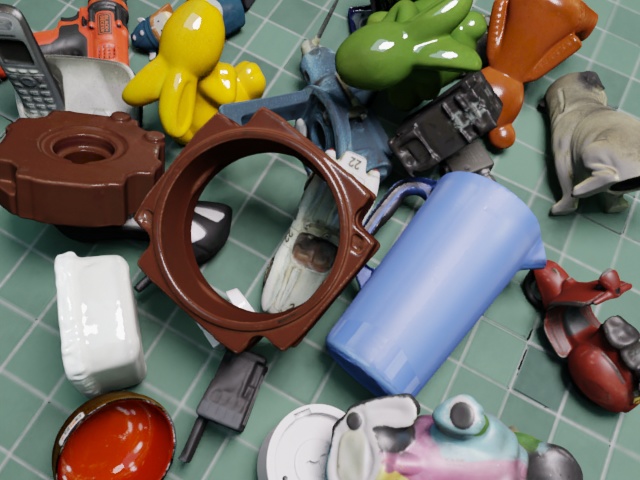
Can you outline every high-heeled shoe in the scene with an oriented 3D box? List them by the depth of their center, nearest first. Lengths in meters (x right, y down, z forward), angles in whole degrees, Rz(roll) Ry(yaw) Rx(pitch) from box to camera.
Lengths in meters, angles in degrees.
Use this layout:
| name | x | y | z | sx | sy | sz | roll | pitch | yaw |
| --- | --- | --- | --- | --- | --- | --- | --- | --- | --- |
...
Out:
| name | x | y | z | sx | sy | sz | roll | pitch | yaw |
| --- | --- | --- | --- | --- | --- | --- | --- | --- | --- |
| high-heeled shoe | -0.227 | -0.049 | 0.619 | 0.249 | 0.086 | 0.145 | 39 | 70 | 5 |

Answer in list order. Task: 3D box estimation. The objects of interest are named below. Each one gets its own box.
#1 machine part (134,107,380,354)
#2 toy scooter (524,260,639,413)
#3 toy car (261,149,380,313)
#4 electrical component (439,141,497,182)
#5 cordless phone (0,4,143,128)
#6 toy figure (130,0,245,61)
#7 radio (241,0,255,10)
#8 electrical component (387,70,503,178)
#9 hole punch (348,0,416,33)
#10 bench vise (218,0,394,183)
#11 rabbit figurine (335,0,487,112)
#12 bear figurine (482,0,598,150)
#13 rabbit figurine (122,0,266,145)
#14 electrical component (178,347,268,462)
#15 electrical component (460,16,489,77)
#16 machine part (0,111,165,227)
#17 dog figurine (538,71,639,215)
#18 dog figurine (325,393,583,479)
| name | x | y | z | sx | sy | sz | roll | pitch | yaw |
| --- | --- | --- | --- | --- | --- | --- | --- | --- | --- |
| machine part | -0.060 | -0.008 | 0.523 | 0.201 | 0.087 | 0.201 | 41 | 93 | 7 |
| toy scooter | 0.297 | 0.093 | 0.571 | 0.075 | 0.135 | 0.184 | -23 | 74 | -14 |
| toy car | -0.001 | -0.002 | 0.593 | 0.073 | 0.056 | 0.201 | 23 | 99 | -11 |
| electrical component | 0.187 | -0.099 | 0.695 | 0.063 | 0.021 | 0.094 | -23 | 68 | -12 |
| cordless phone | -0.288 | -0.192 | 0.613 | 0.147 | 0.184 | 0.089 | 4 | 64 | -2 |
| toy figure | -0.180 | -0.293 | 0.725 | 0.154 | 0.057 | 0.064 | -21 | 70 | -11 |
| radio | -0.087 | -0.448 | 0.753 | 0.073 | 0.131 | 0.229 | 26 | 70 | 6 |
| electrical component | 0.150 | -0.141 | 0.631 | 0.058 | 0.115 | 0.134 | 54 | 31 | -11 |
| hole punch | 0.102 | -0.296 | 0.741 | 0.116 | 0.092 | 0.142 | 4 | 63 | -23 |
| bench vise | -0.022 | -0.154 | 0.647 | 0.241 | 0.129 | 0.223 | -15 | 79 | -22 |
| rabbit figurine | 0.098 | -0.197 | 0.579 | 0.170 | 0.159 | 0.121 | -29 | 111 | -41 |
| bear figurine | 0.257 | -0.227 | 0.702 | 0.120 | 0.195 | 0.132 | 32 | 29 | 17 |
| rabbit figurine | -0.154 | -0.199 | 0.632 | 0.122 | 0.173 | 0.162 | 38 | 67 | 6 |
| electrical component | -0.096 | 0.171 | 0.545 | 0.048 | 0.074 | 0.119 | 20 | 65 | 4 |
| electrical component | 0.211 | -0.272 | 0.752 | 0.102 | 0.045 | 0.078 | -17 | 70 | -11 |
| machine part | -0.251 | -0.082 | 0.574 | 0.179 | 0.056 | 0.179 | 9 | 36 | -7 |
| dog figurine | 0.340 | -0.141 | 0.650 | 0.121 | 0.172 | 0.190 | 0 | 76 | -16 |
| dog figurine | 0.133 | 0.215 | 0.508 | 0.192 | 0.219 | 0.108 | -13 | 61 | 33 |
